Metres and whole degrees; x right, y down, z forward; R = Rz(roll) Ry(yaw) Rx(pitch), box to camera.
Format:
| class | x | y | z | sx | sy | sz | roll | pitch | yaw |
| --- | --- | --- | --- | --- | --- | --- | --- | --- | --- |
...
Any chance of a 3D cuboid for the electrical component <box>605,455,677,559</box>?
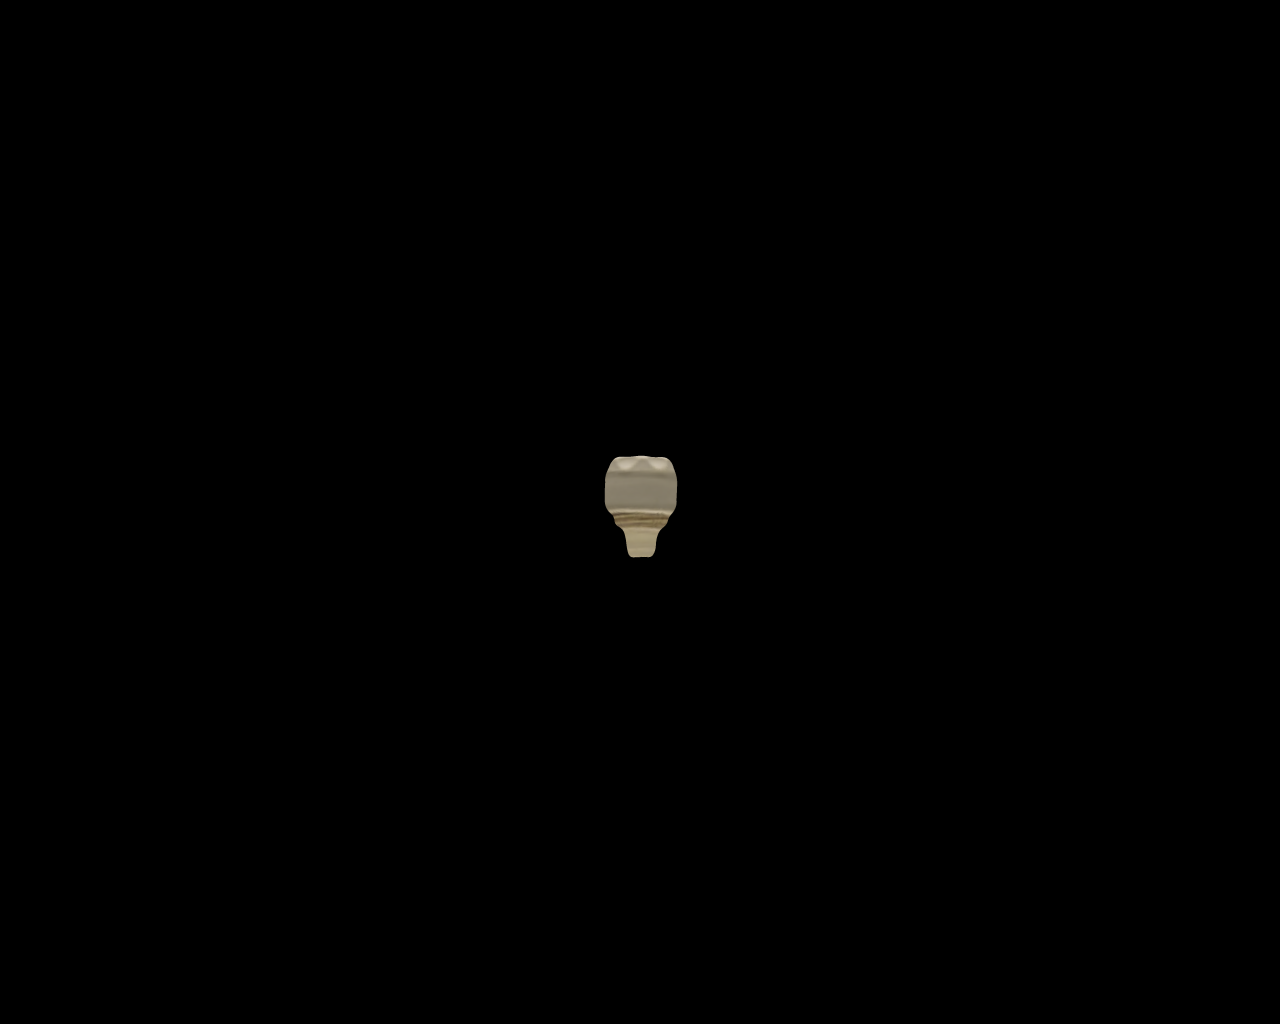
| class | x | y | z | sx | sy | sz | roll | pitch | yaw |
| --- | --- | --- | --- | --- | --- | --- | --- | --- | --- |
| electrical component | 0.001 | -0.003 | 0.650 | 0.043 | 0.062 | 0.043 | 0 | -2 | 0 |
